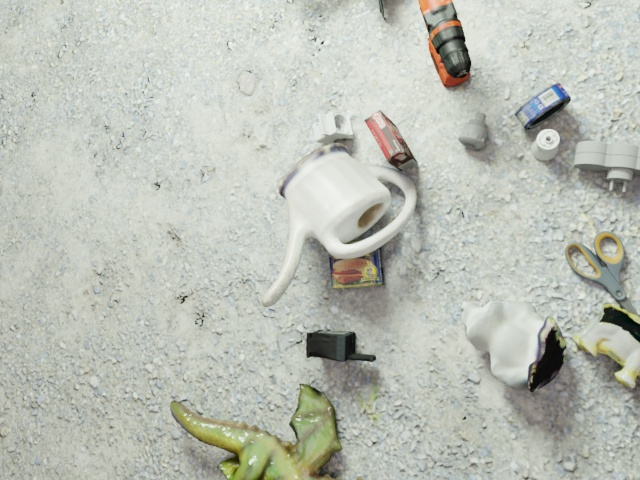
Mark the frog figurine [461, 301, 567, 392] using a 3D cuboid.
[{"bbox_3d":[0.310,0.167,0.848,0.160,0.123,0.137,14,99,55],"label":"frog figurine"}]

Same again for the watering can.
[{"bbox_3d":[0.003,-0.046,0.908,0.350,0.101,0.228,-31,59,-17],"label":"watering can"}]

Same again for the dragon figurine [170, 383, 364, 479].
[{"bbox_3d":[-0.075,0.376,0.950,0.244,0.120,0.414,-44,74,-9],"label":"dragon figurine"}]
